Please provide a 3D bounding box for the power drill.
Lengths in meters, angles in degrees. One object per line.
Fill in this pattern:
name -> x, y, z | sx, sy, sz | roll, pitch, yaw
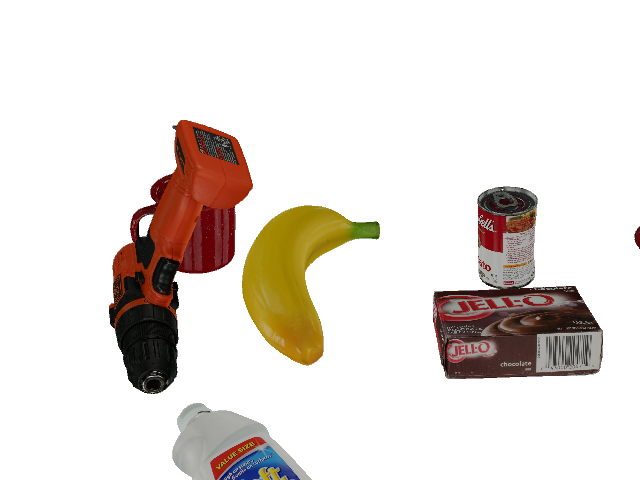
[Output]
power drill -> -0.120, 0.010, 0.877 | 0.057, 0.188, 0.184 | 18, 26, -26

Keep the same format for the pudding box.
pudding box -> 0.142, 0.066, 0.788 | 0.113, 0.039, 0.090 | -1, 19, 1

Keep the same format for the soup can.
soup can -> 0.217, -0.003, 1.242 | 0.068, 0.102, 0.068 | -4, 29, 2

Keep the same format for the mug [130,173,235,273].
mug -> -0.142, -0.016, 1.123 | 0.117, 0.081, 0.093 | -12, 32, -22

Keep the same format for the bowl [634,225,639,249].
bowl -> 0.418, 0.026, 1.147 | 0.162, 0.055, 0.162 | -1, 25, 0

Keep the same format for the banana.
banana -> -0.013, 0.016, 0.650 | 0.070, 0.037, 0.197 | 4, 24, 13

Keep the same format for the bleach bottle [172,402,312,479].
bleach bottle -> -0.052, 0.202, 0.796 | 0.102, 0.068, 0.251 | -18, 33, -25
